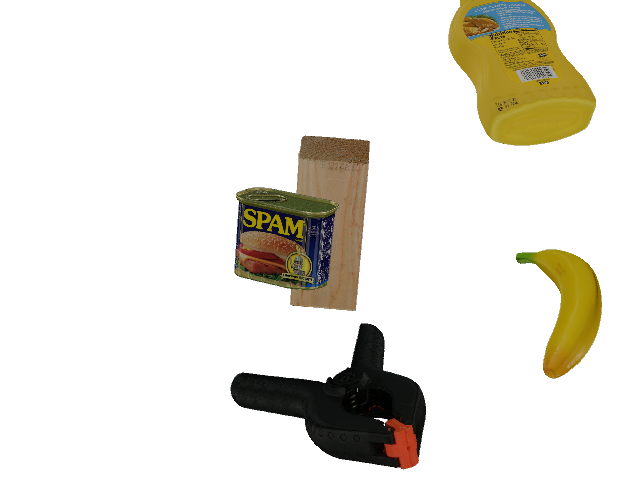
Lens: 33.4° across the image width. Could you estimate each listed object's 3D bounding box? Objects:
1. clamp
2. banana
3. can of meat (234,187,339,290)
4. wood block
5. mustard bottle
[{"bbox_3d":[0.009,0.108,0.716,0.120,0.039,0.171,-23,19,-8],"label":"clamp"},{"bbox_3d":[0.233,0.060,1.009,0.070,0.037,0.197,-28,25,17],"label":"banana"},{"bbox_3d":[-0.037,-0.001,1.072,0.102,0.084,0.057,12,18,23],"label":"can of meat"},{"bbox_3d":[0.012,-0.023,1.393,0.090,0.206,0.091,5,25,1],"label":"wood block"},{"bbox_3d":[0.168,-0.172,0.959,0.096,0.192,0.058,-10,-37,-10],"label":"mustard bottle"}]
